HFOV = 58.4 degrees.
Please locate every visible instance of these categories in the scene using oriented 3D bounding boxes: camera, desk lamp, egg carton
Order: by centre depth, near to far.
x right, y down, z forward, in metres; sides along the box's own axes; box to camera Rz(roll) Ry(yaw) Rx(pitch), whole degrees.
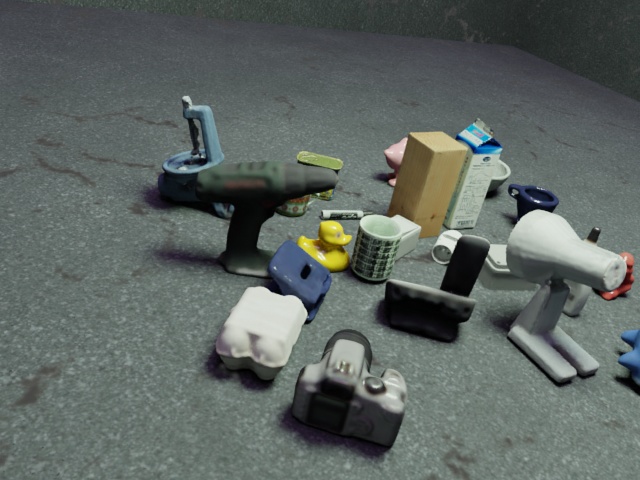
[{"bbox_3d":[0.048,0.180,0.766,0.143,0.101,0.137,15,31,5],"label":"camera"},{"bbox_3d":[-0.083,0.130,0.831,0.107,0.069,0.150,15,31,6],"label":"egg carton"},{"bbox_3d":[0.391,0.082,0.936,0.118,0.213,0.202,-7,36,-29],"label":"desk lamp"}]

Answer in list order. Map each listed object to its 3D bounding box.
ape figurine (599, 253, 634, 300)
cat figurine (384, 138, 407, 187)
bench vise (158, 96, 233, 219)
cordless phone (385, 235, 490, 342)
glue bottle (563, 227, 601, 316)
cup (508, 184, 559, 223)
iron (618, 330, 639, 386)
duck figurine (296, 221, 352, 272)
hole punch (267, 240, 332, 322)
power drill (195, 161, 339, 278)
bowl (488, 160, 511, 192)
[{"bbox_3d":[0.597,0.067,1.150,0.078,0.092,0.076,12,31,1],"label":"ape figurine"},{"bbox_3d":[0.211,-0.190,1.407,0.128,0.118,0.067,9,31,-5],"label":"cat figurine"},{"bbox_3d":[-0.208,-0.164,1.120,0.207,0.220,0.121,5,32,-11],"label":"bench vise"},{"bbox_3d":[0.189,0.059,0.929,0.147,0.185,0.094,12,31,0],"label":"cordless phone"},{"bbox_3d":[0.475,0.052,1.053,0.037,0.173,0.078,-9,37,-30],"label":"glue bottle"},{"bbox_3d":[0.481,-0.073,1.333,0.117,0.095,0.092,30,35,27],"label":"cup"},{"bbox_3d":[0.618,0.198,0.897,0.257,0.141,0.119,24,33,19],"label":"iron"},{"bbox_3d":[0.010,0.004,1.053,0.104,0.086,0.077,13,31,1],"label":"duck figurine"},{"bbox_3d":[-0.033,0.063,0.937,0.101,0.091,0.109,17,31,8],"label":"hole punch"},{"bbox_3d":[-0.097,-0.042,0.971,0.230,0.208,0.075,8,31,-7],"label":"power drill"},{"bbox_3d":[0.399,-0.168,1.478,0.167,0.075,0.167,9,31,-5],"label":"bowl"}]
